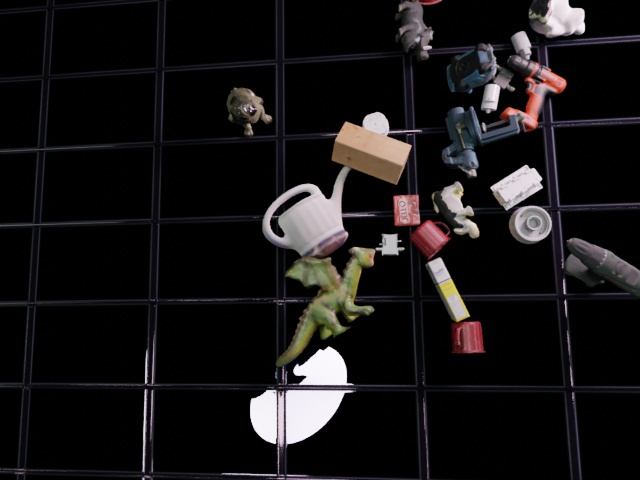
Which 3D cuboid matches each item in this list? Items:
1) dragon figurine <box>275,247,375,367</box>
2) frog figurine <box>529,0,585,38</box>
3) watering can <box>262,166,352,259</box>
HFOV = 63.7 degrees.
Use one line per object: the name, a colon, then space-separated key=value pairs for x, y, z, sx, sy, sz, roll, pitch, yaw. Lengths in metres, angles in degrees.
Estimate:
dragon figurine: x=-0.005 y=0.160 z=1.442 sx=0.410 sy=0.122 sz=0.242 roll=-32 pitch=92 yaw=-1
frog figurine: x=0.703 y=-0.662 z=1.520 sx=0.159 sy=0.121 sz=0.139 roll=14 pitch=74 yaw=-28
watering can: x=0.005 y=-0.076 z=1.509 sx=0.349 sy=0.103 sz=0.226 roll=-32 pitch=81 yaw=-8
